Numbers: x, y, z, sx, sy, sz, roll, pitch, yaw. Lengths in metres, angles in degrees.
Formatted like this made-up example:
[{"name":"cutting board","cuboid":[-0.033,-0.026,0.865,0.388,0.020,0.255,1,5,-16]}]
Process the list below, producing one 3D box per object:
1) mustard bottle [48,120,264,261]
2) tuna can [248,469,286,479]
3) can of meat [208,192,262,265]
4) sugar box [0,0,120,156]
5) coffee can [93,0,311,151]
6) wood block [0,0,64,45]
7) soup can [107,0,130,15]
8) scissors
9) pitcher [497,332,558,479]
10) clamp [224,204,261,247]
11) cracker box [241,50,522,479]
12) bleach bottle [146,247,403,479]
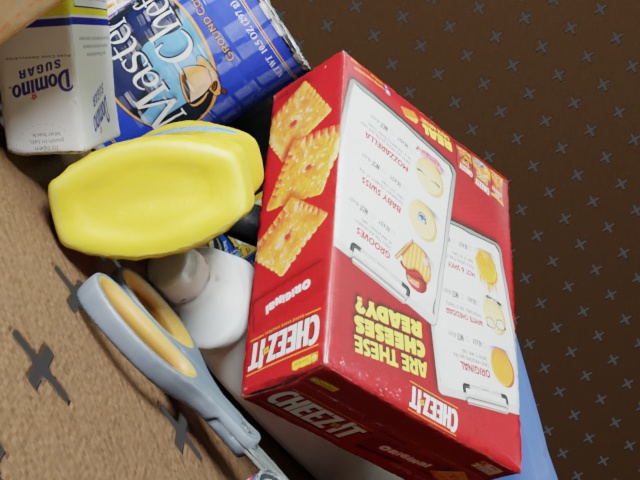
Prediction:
[{"name":"mustard bottle","cuboid":[-0.081,-0.034,0.592,0.191,0.096,0.058,-88,166,-80]},{"name":"tuna can","cuboid":[-0.017,0.148,0.474,0.086,0.034,0.086,57,6,-10]},{"name":"can of meat","cuboid":[-0.036,0.002,0.803,0.057,0.084,0.102,54,7,-28]},{"name":"sugar box","cuboid":[-0.137,-0.134,0.539,0.093,0.048,0.176,-87,176,-80]},{"name":"coffee can","cuboid":[-0.092,-0.116,0.699,0.103,0.140,0.103,57,6,-10]},{"name":"wood block","cuboid":[-0.116,-0.158,0.414,0.091,0.206,0.090,61,8,29]},{"name":"soup can","cuboid":[-0.152,-0.165,0.787,0.102,0.068,0.068,59,7,24]},{"name":"scissors","cuboid":[-0.049,0.084,0.540,0.201,0.016,0.096,48,5,-23]},{"name":"pitcher","cuboid":[0.096,0.100,0.819,0.149,0.144,0.243,4,-67,54]},{"name":"clamp","cuboid":[-0.005,0.001,0.716,0.210,0.164,0.036,55,-33,13]},{"name":"cracker box","cuboid":[0.041,0.020,0.630,0.164,0.072,0.213,33,46,-34]},{"name":"bleach bottle","cuboid":[-0.019,0.084,0.651,0.250,0.068,0.103,48,12,-45]}]
